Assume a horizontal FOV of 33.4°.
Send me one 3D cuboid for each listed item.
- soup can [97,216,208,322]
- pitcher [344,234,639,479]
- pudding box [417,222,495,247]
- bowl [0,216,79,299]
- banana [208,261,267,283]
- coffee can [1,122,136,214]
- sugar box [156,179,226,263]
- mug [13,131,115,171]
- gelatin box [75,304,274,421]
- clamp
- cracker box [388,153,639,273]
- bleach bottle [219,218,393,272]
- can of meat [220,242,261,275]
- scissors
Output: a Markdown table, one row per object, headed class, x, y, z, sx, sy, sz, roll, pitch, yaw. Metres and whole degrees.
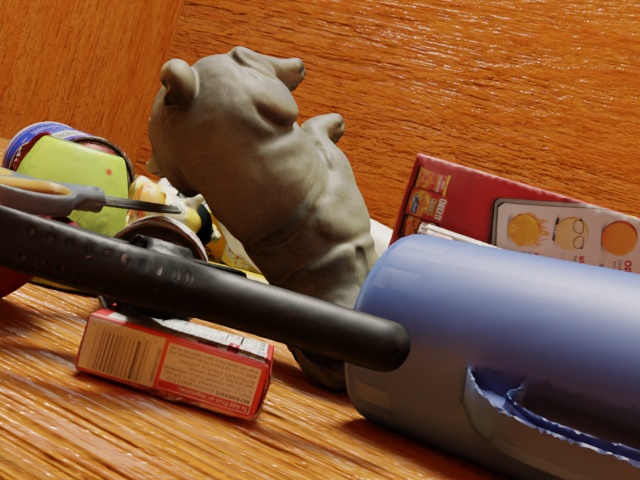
| class | x | y | z | sx | sy | sz | roll | pitch | yaw |
| --- | --- | --- | --- | --- | --- | --- | --- | --- | --- |
| soup can | -0.105 | 0.020 | 0.681 | 0.068 | 0.068 | 0.102 | 17 | 2 | -7 |
| pitcher | 0.133 | 0.074 | 0.528 | 0.243 | 0.145 | 0.149 | 14 | -29 | 29 |
| pudding box | 0.093 | 0.055 | 0.729 | 0.090 | 0.113 | 0.039 | 19 | 13 | 9 |
| bowl | -0.212 | -0.004 | 0.562 | 0.162 | 0.055 | 0.162 | 18 | 4 | -1 |
| banana | -0.061 | 0.043 | 0.834 | 0.198 | 0.037 | 0.069 | 18 | 2 | 8 |
| coffee can | -0.263 | -0.065 | 1.110 | 0.102 | 0.103 | 0.140 | 16 | 3 | -32 |
| sugar box | -0.095 | -0.006 | 1.153 | 0.176 | 0.048 | 0.093 | 15 | -41 | 18 |
| mug | -0.228 | -0.050 | 0.988 | 0.081 | 0.117 | 0.093 | 22 | 43 | -36 |
| gelatin box | -0.068 | 0.058 | 0.521 | 0.089 | 0.030 | 0.073 | 17 | 1 | -2 |
| clamp | -0.080 | 0.018 | 0.521 | 0.209 | 0.036 | 0.165 | 17 | -3 | -29 |
| cracker box | 0.150 | 0.045 | 0.776 | 0.214 | 0.164 | 0.072 | 18 | 4 | 11 |
| bleach bottle | -0.006 | 0.001 | 0.933 | 0.251 | 0.102 | 0.068 | 34 | 10 | 37 |
| can of meat | -0.052 | 0.013 | 1.044 | 0.057 | 0.084 | 0.102 | 15 | 3 | -39 |
| scissors | -0.155 | -0.029 | 0.617 | 0.096 | 0.016 | 0.201 | 17 | 5 | 10 |
